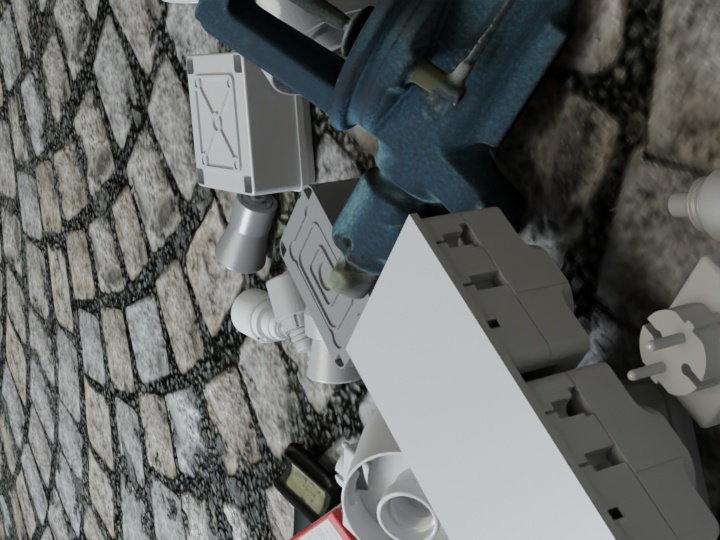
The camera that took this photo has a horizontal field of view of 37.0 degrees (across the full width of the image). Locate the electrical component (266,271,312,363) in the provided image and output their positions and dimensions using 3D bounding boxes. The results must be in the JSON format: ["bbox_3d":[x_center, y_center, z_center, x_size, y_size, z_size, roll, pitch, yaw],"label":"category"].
[{"bbox_3d":[-0.045,0.035,0.832,0.040,0.040,0.078,-33,71,58],"label":"electrical component"}]

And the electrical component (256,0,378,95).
[{"bbox_3d":[-0.026,-0.159,0.685,0.064,0.099,0.099,63,147,15],"label":"electrical component"}]

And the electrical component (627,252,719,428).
[{"bbox_3d":[0.149,0.032,0.466,0.047,0.077,0.065,56,143,35],"label":"electrical component"}]

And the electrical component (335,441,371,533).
[{"bbox_3d":[0.007,0.149,0.772,0.077,0.047,0.065,30,124,53],"label":"electrical component"}]

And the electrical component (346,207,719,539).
[{"bbox_3d":[0.073,0.073,0.506,0.186,0.060,0.105,60,145,30],"label":"electrical component"}]

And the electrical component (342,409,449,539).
[{"bbox_3d":[0.038,0.138,0.682,0.099,0.064,0.099,8,117,16],"label":"electrical component"}]

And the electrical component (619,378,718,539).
[{"bbox_3d":[0.130,0.114,0.545,0.078,0.057,0.113,-15,87,60],"label":"electrical component"}]

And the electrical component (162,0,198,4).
[{"bbox_3d":[-0.097,-0.219,0.778,0.108,0.108,0.060,28,129,53],"label":"electrical component"}]

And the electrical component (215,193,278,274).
[{"bbox_3d":[-0.092,-0.035,0.890,0.044,0.044,0.065,54,137,37],"label":"electrical component"}]

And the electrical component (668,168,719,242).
[{"bbox_3d":[0.161,-0.029,0.470,0.061,0.035,0.035,6,104,62],"label":"electrical component"}]

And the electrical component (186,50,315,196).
[{"bbox_3d":[-0.087,-0.117,0.838,0.109,0.056,0.108,15,112,57],"label":"electrical component"}]

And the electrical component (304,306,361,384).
[{"bbox_3d":[-0.018,0.050,0.786,0.045,0.045,0.055,19,115,56],"label":"electrical component"}]

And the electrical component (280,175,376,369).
[{"bbox_3d":[0.000,0.000,0.727,0.113,0.057,0.078,62,146,27],"label":"electrical component"}]

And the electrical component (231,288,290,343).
[{"bbox_3d":[-0.075,0.040,0.884,0.078,0.040,0.040,19,116,56],"label":"electrical component"}]
